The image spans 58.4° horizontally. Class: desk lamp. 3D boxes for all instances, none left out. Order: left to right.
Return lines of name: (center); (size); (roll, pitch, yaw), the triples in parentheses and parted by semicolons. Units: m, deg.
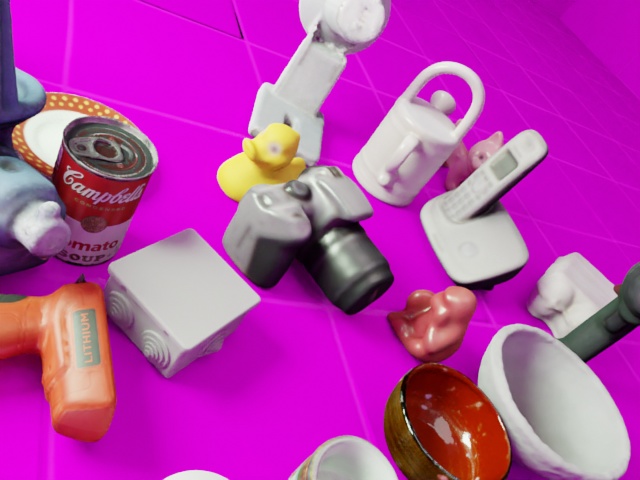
desk lamp: (0.010, -0.238, 0.729); (0.118, 0.213, 0.203); (24, 38, -17)

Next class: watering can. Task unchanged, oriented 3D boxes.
watering can: (0.134, -0.149, 0.752); (0.101, 0.194, 0.173); (25, 38, -16)

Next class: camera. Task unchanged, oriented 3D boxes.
camera: (0.005, 0.002, 0.558); (0.144, 0.100, 0.136); (-16, 61, -48)

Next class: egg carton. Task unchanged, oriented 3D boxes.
egg carton: (0.349, 0.081, 0.787); (0.107, 0.069, 0.151); (47, 37, 13)

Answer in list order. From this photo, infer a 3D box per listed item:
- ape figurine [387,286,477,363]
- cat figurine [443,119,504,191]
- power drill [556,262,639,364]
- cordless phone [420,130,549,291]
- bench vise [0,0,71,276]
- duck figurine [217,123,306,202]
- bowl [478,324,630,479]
ape figurine: (0.121, 0.079, 0.577); (0.076, 0.092, 0.078); (33, 36, -5)
cat figurine: (0.238, -0.130, 0.884); (0.067, 0.117, 0.127); (-8, 55, -44)
power drill: (0.321, 0.094, 0.630); (0.230, 0.208, 0.075); (-16, 60, -48)
cordless phone: (0.220, -0.036, 0.708); (0.094, 0.185, 0.147); (9, 44, -33)
bench vise: (-0.215, -0.094, 0.377); (0.207, 0.219, 0.122); (38, 36, 1)
duck figurine: (-0.051, -0.087, 0.621); (0.105, 0.086, 0.077); (-6, 54, -43)
bowl: (0.216, 0.172, 0.571); (0.168, 0.074, 0.167); (23, 38, -19)
